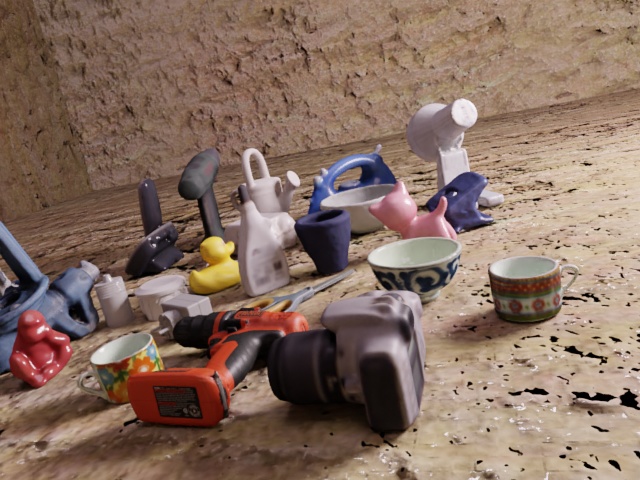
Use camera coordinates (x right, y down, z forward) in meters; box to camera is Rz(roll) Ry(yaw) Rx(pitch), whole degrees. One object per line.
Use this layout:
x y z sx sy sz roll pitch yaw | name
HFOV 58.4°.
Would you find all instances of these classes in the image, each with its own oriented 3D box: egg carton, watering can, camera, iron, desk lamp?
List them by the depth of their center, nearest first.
0.026 0.101 0.542 0.136 0.101 0.143 -8 15 17 | camera
-0.121 -0.011 1.156 0.149 0.069 0.107 0 19 41 | egg carton
0.272 -0.178 1.169 0.118 0.214 0.203 -16 15 -12 | desk lamp
0.060 -0.116 1.259 0.259 0.141 0.118 -22 17 -31 | iron
-0.128 -0.115 1.306 0.172 0.194 0.101 -12 15 3 | watering can

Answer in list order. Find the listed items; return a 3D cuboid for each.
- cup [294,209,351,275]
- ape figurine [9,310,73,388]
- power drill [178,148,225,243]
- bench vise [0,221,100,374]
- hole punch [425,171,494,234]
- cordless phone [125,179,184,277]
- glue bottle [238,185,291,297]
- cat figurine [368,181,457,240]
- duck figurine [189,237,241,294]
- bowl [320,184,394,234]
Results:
0.009 0.003 0.940 0.092 0.095 0.117 -14 15 -7 | cup
-0.374 0.138 0.757 0.078 0.092 0.076 -21 16 -28 | ape figurine
-0.257 -0.098 1.322 0.075 0.208 0.229 -11 15 7 | power drill
-0.438 0.061 0.846 0.121 0.220 0.208 -8 15 18 | bench vise
0.243 -0.067 1.018 0.101 0.091 0.108 -15 15 -9 | hole punch
-0.363 -0.028 1.191 0.094 0.185 0.147 -11 15 8 | cordless phone
-0.100 -0.003 0.896 0.078 0.173 0.037 -19 16 -24 | glue bottle
0.150 -0.039 0.934 0.127 0.118 0.067 -6 16 23 | cat figurine
-0.182 0.039 0.984 0.077 0.086 0.105 3 21 45 | duck figurine
0.087 -0.056 1.140 0.167 0.075 0.167 -12 14 3 | bowl
